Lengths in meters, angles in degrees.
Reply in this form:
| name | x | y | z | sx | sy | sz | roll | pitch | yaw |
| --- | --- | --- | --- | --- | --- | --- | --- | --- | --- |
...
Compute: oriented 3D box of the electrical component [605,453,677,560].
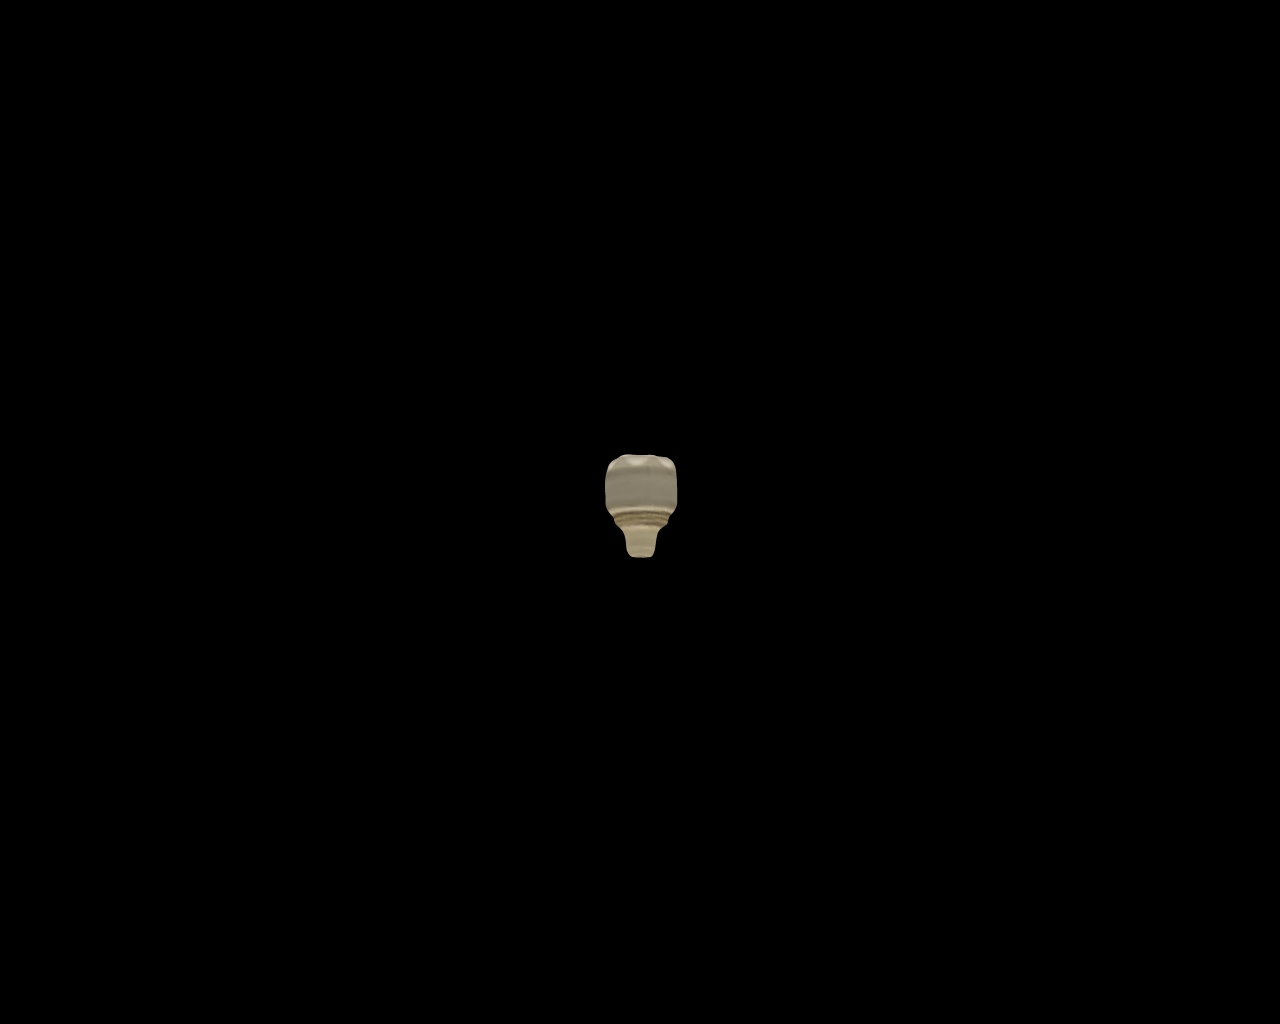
| name | x | y | z | sx | sy | sz | roll | pitch | yaw |
| --- | --- | --- | --- | --- | --- | --- | --- | --- | --- |
| electrical component | 0.001 | -0.003 | 0.650 | 0.043 | 0.062 | 0.043 | 0 | -9 | 0 |
